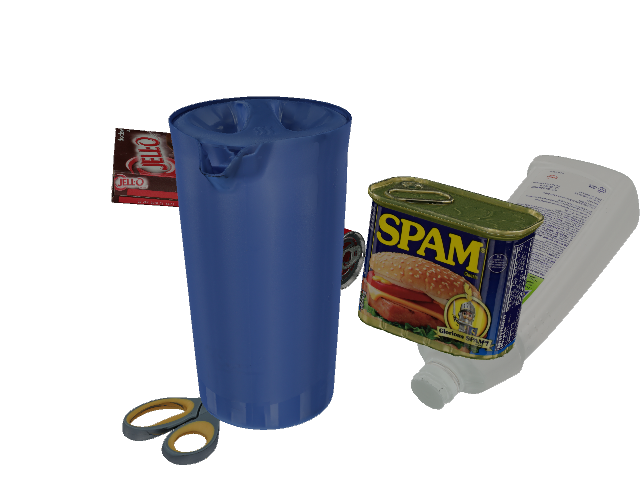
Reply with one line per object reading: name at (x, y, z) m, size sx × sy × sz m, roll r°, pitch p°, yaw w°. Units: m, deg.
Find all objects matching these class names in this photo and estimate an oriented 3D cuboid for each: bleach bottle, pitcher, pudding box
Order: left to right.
pudding box at (-0.159, -0.071, 1.046) m, size 0.090 × 0.039 × 0.113 m, roll 5°, pitch 24°, yaw -12°
pitcher at (-0.039, 0.013, 0.825) m, size 0.149 × 0.243 × 0.145 m, roll -10°, pitch 23°, yaw -24°
bleach bottle at (0.147, 0.033, 0.826) m, size 0.103 × 0.068 × 0.250 m, roll 17°, pitch 49°, yaw 39°

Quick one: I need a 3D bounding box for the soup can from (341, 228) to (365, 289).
soup can at (-0.009, 0.009, 1.219) m, size 0.102 × 0.068 × 0.068 m, roll 20°, pitch 11°, yaw 34°

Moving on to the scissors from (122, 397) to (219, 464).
scissors at (-0.084, 0.159, 0.995) m, size 0.201 × 0.016 × 0.096 m, roll -11°, pitch 33°, yaw -30°

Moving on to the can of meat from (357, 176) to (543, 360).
can of meat at (0.074, 0.016, 0.636) m, size 0.102 × 0.084 × 0.057 m, roll 18°, pitch 23°, yaw 30°
